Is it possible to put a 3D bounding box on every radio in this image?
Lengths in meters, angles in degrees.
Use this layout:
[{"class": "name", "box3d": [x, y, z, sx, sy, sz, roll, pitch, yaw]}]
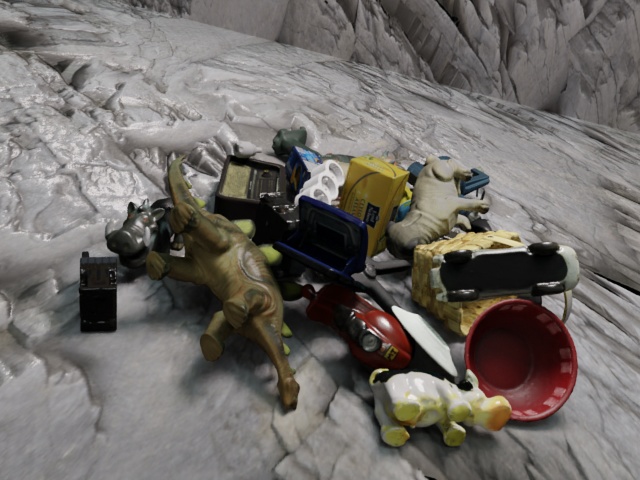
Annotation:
[{"class": "radio", "box3d": [-0.134, -0.091, 1.064, 0.131, 0.073, 0.230, 9, 28, -8]}]

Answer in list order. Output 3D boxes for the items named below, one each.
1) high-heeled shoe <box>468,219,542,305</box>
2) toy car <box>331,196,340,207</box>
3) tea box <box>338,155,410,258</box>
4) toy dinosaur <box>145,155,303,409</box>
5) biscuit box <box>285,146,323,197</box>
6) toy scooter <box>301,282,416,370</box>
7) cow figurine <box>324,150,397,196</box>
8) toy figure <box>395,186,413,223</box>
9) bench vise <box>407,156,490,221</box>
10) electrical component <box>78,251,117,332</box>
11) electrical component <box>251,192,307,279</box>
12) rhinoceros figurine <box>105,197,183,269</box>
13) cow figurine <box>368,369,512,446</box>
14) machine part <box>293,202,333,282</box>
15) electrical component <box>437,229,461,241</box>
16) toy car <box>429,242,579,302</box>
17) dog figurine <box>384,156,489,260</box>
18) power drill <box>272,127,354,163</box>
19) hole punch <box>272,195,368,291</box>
[{"class": "high-heeled shoe", "box3d": [0.367, 0.047, 1.068, 0.145, 0.086, 0.249, 26, 29, -51]}, {"class": "toy car", "box3d": [0.050, -0.065, 1.124, 0.202, 0.053, 0.089, 9, 31, -9]}, {"class": "tea box", "box3d": [0.092, -0.064, 1.013, 0.098, 0.169, 0.068, 27, 29, 27]}, {"class": "toy dinosaur", "box3d": [-0.139, 0.025, 0.756, 0.198, 0.105, 0.472, 14, 38, -59]}, {"class": "biscuit box", "box3d": [-0.027, -0.137, 1.112, 0.059, 0.062, 0.203, 18, 19, -17]}, {"class": "toy scooter", "box3d": [0.042, 0.110, 0.741, 0.135, 0.075, 0.184, 34, 2, -46]}, {"class": "cow figurine", "box3d": [0.090, -0.138, 1.193, 0.195, 0.127, 0.086, 5, 32, -10]}, {"class": "toy figure", "box3d": [0.204, -0.053, 1.139, 0.089, 0.082, 0.180, 23, 22, -8]}, {"class": "bench vise", "box3d": [0.331, -0.126, 1.282, 0.240, 0.128, 0.224, -21, 40, -34]}, {"class": "electrical component", "box3d": [-0.299, 0.060, 0.723, 0.048, 0.074, 0.119, 1, 28, -21]}, {"class": "electrical component", "box3d": [-0.060, -0.004, 0.897, 0.058, 0.114, 0.134, -9, 33, -32]}, {"class": "rhinoceros figurine", "box3d": [-0.263, -0.012, 0.831, 0.073, 0.112, 0.190, 17, 20, 2]}, {"class": "cow figurine", "box3d": [0.148, 0.200, 0.672, 0.167, 0.068, 0.098, 5, 24, -16]}, {"class": "machine part", "box3d": [-0.002, -0.003, 0.959, 0.079, 0.079, 0.243, 0, 31, -23]}, {"class": "electrical component", "box3d": [0.273, -0.003, 1.137, 0.063, 0.021, 0.094, 18, 29, 10]}, {"class": "toy car", "box3d": [0.256, 0.047, 0.757, 0.202, 0.073, 0.056, -6, -8, 10]}, {"class": "dog figurine", "box3d": [0.184, -0.063, 0.990, 0.190, 0.121, 0.172, -19, 59, -21]}, {"class": "power drill", "box3d": [-0.006, -0.206, 1.338, 0.232, 0.085, 0.207, -15, 46, -37]}, {"class": "hole punch", "box3d": [0.009, 0.005, 0.759, 0.142, 0.092, 0.115, 23, -7, 18]}]
